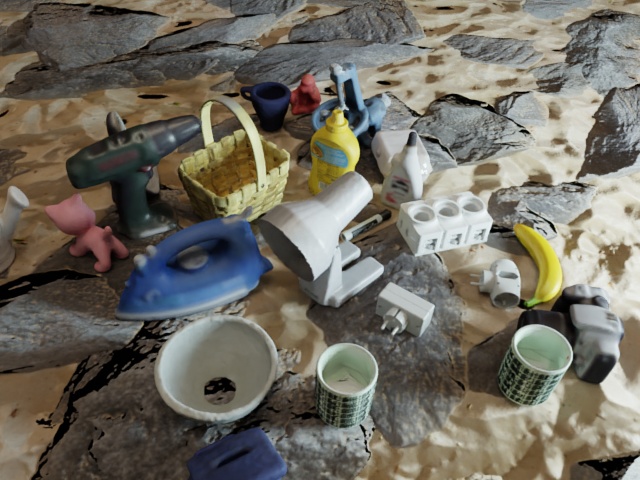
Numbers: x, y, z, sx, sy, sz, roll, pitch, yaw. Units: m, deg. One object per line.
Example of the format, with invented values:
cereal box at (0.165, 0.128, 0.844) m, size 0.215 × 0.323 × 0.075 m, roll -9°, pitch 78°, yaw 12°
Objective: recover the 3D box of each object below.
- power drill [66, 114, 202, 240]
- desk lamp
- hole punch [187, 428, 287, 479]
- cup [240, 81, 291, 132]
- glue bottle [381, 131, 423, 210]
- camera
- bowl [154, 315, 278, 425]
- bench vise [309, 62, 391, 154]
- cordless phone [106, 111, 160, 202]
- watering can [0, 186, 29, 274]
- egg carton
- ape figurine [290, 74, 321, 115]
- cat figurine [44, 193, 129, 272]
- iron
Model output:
power drill at (-0.309, -0.108, 0.999) m, size 0.230 × 0.208 × 0.075 m, roll -18°, pitch 48°, yaw -21°
desk lamp at (0.008, 0.003, 0.903) m, size 0.204 × 0.214 × 0.117 m, roll -33°, pitch 55°, yaw -32°
hole punch at (-0.104, 0.282, 0.695) m, size 0.109 × 0.091 × 0.100 m, roll -20°, pitch 49°, yaw -23°
cup at (-0.123, -0.297, 1.289) m, size 0.117 × 0.095 × 0.092 m, roll 13°, pitch 45°, yaw 10°
glue bottle at (0.162, -0.132, 1.083) m, size 0.078 × 0.173 × 0.037 m, roll 19°, pitch 46°, yaw 15°
camera at (0.379, 0.129, 0.881) m, size 0.136 × 0.101 × 0.143 m, roll 8°, pitch 44°, yaw 5°
bowl at (-0.141, 0.191, 0.799) m, size 0.167 × 0.075 × 0.167 m, roll 2°, pitch 44°, yaw -2°
bench vise at (0.060, -0.288, 1.203) m, size 0.121 × 0.220 × 0.208 m, roll 25°, pitch 48°, yaw 21°
cordless phone at (-0.364, -0.176, 1.082) m, size 0.094 × 0.185 × 0.147 m, roll -11°, pitch 46°, yaw -15°
watering can at (-0.565, -0.038, 0.918) m, size 0.100 × 0.194 × 0.173 m, roll 32°, pitch 51°, yaw 26°
egg carton at (0.167, -0.176, 1.204) m, size 0.107 × 0.069 × 0.150 m, roll -6°, pitch 45°, yaw -10°
ape figurine at (-0.032, -0.347, 1.350) m, size 0.077 × 0.092 × 0.076 m, roll 24°, pitch 48°, yaw 20°
cat figurine at (-0.396, -0.022, 0.970) m, size 0.127 × 0.118 × 0.067 m, roll 24°, pitch 47°, yaw 19°
iron at (-0.208, 0.033, 0.909) m, size 0.259 × 0.141 × 0.118 m, roll -21°, pitch 49°, yaw -24°
